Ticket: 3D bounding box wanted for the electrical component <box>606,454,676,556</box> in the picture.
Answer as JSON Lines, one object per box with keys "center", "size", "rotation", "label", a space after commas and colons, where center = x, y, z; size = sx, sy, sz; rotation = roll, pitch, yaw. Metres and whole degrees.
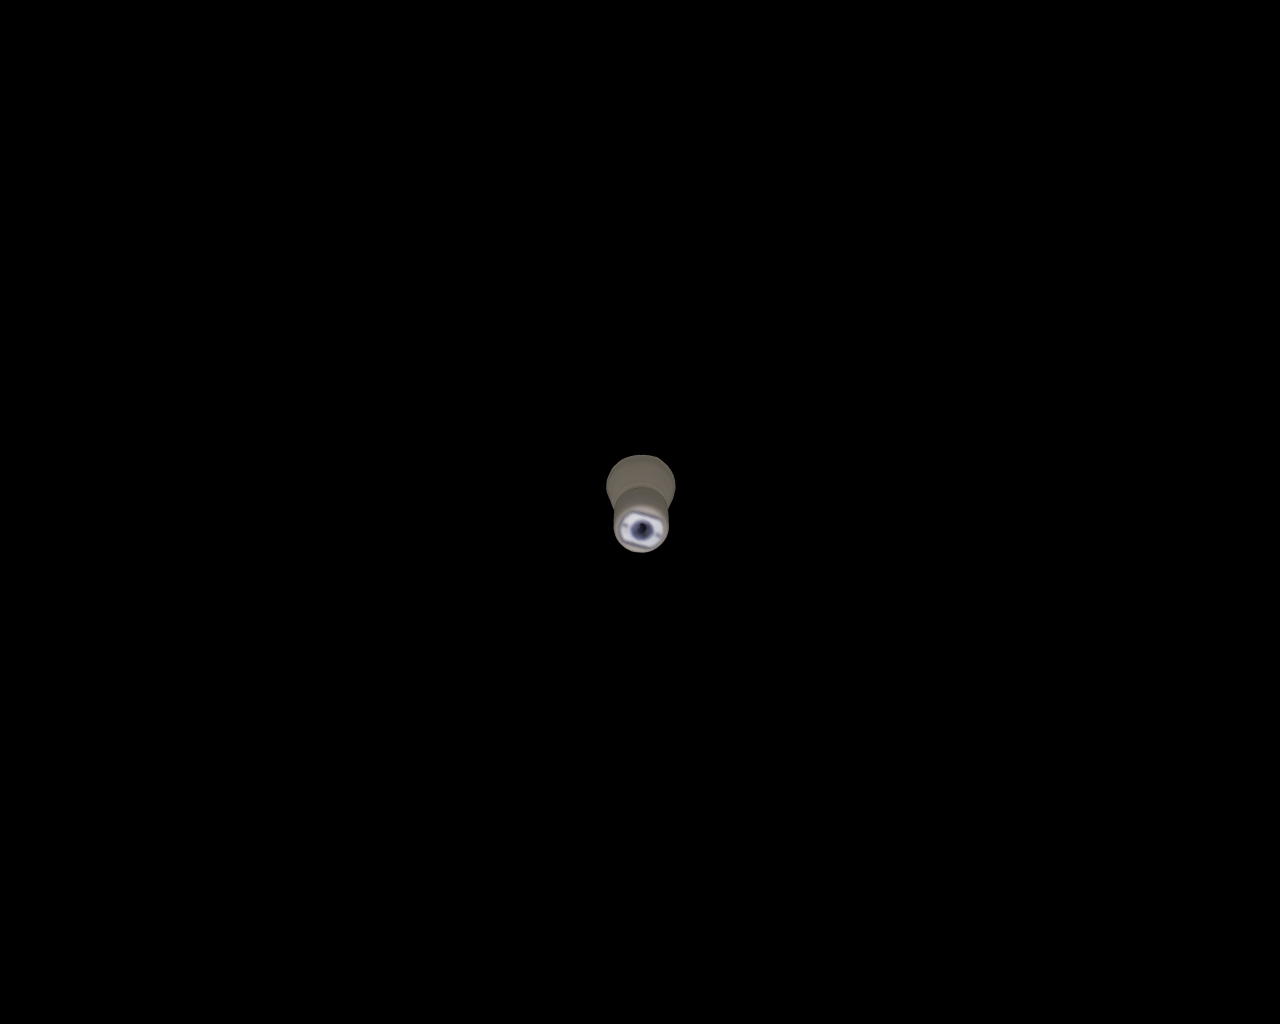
{"center": [0.001, -0.003, 0.650], "size": [0.044, 0.044, 0.065], "rotation": [0, 27, 0], "label": "electrical component"}
